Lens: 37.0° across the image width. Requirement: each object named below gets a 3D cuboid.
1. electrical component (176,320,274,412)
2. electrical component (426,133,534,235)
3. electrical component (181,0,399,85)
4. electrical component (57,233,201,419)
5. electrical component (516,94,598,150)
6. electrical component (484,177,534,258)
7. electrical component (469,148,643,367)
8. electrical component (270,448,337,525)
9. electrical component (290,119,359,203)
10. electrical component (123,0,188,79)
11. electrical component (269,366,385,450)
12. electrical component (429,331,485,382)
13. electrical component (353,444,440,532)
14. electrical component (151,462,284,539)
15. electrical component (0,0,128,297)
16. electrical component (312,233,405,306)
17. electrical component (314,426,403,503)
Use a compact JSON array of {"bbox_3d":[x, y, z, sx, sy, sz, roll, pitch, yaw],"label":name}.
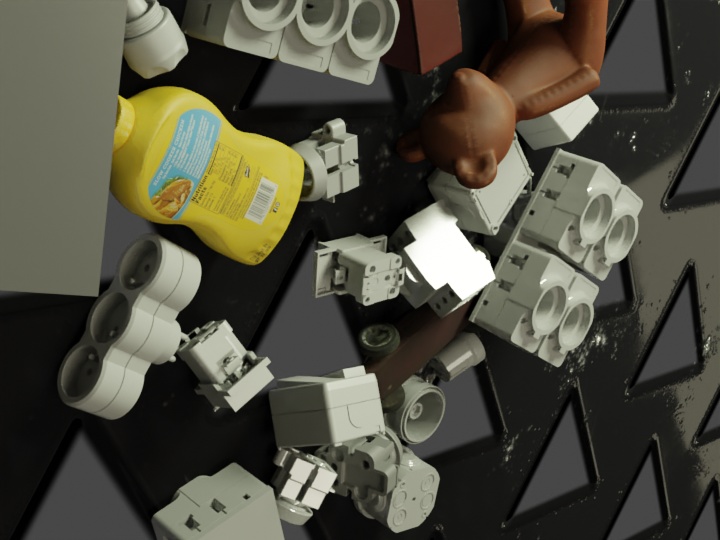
[{"bbox_3d":[-0.109,0.074,0.848,0.042,0.081,0.063,-42,105,-24],"label":"electrical component"},{"bbox_3d":[0.113,-0.090,1.005,0.096,0.061,0.061,-56,137,-22],"label":"electrical component"},{"bbox_3d":[-0.045,-0.197,0.794,0.150,0.062,0.089,5,104,-46],"label":"electrical component"},{"bbox_3d":[-0.159,0.047,0.800,0.074,0.052,0.138,32,85,-47],"label":"electrical component"},{"bbox_3d":[0.175,-0.162,1.031,0.076,0.066,0.047,48,71,-15],"label":"electrical component"},{"bbox_3d":[0.162,-0.055,1.074,0.066,0.047,0.076,-24,124,-35],"label":"electrical component"},{"bbox_3d":[0.197,-0.008,1.047,0.105,0.060,0.186,29,88,-48],"label":"electrical component"},{"bbox_3d":[-0.057,0.195,0.971,0.066,0.048,0.055,27,91,-24],"label":"electrical component"},{"bbox_3d":[-0.033,-0.084,0.871,0.055,0.048,0.066,-29,126,-42],"label":"electrical component"},{"bbox_3d":[-0.147,-0.164,0.723,0.043,0.043,0.062,-45,133,-20],"label":"electrical component"},{"bbox_3d":[-0.034,0.120,0.938,0.062,0.096,0.061,-6,84,-43],"label":"electrical component"},{"bbox_3d":[0.096,0.086,1.080,0.046,0.040,0.040,-34,129,-22],"label":"electrical component"},{"bbox_3d":[0.036,0.217,1.072,0.080,0.051,0.080,-20,121,-37],"label":"electrical component"},{"bbox_3d":[-0.116,0.253,0.930,0.089,0.062,0.150,-30,127,-32],"label":"electrical component"},{"bbox_3d":[-0.207,-0.084,0.658,0.105,0.060,0.186,5,107,-18],"label":"electrical component"},{"bbox_3d":[0.000,0.000,0.928,0.081,0.064,0.042,-15,117,-40],"label":"electrical component"},{"bbox_3d":[0.005,0.178,1.011,0.057,0.078,0.058,-30,129,-56],"label":"electrical component"}]
